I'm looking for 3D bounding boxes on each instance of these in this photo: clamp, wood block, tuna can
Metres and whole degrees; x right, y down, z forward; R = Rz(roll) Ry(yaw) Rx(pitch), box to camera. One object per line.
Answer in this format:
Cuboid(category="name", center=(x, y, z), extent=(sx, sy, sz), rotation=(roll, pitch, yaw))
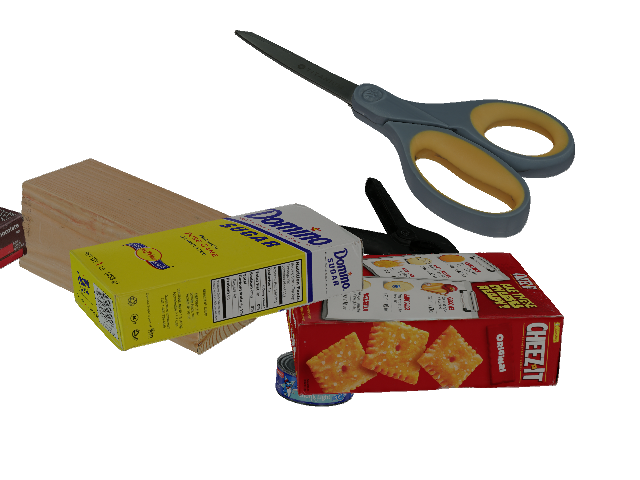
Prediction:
Cuboid(category="clamp", center=(0.085, 0.006, 1.261), extent=(0.210, 0.036, 0.164), rotation=(37, 41, 26))
Cuboid(category="wood block", center=(-0.158, 0.009, 0.942), extent=(0.206, 0.090, 0.090), rotation=(22, 28, 25))
Cuboid(category="tuna can", center=(-0.005, 0.147, 1.141), extent=(0.086, 0.034, 0.086), rotation=(4, 13, -1))

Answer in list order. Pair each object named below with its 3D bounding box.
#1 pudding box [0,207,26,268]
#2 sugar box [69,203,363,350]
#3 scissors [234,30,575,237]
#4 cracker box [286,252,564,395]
Cuboid(category="pudding box", center=(-0.283, 0.001, 0.763), extent=(0.114, 0.039, 0.089), rotation=(13, 30, 27))
Cuboid(category="sugar box", center=(-0.069, 0.019, 0.717), extent=(0.176, 0.048, 0.093), rotation=(-16, 26, -26))
Cuboid(category="scissors", center=(0.046, -0.072, 0.545), extent=(0.096, 0.016, 0.202), rotation=(-24, 50, -23))
Cuboid(category="cracker box", center=(0.079, 0.068, 0.919), extent=(0.213, 0.072, 0.164), rotation=(-1, 18, -5))
